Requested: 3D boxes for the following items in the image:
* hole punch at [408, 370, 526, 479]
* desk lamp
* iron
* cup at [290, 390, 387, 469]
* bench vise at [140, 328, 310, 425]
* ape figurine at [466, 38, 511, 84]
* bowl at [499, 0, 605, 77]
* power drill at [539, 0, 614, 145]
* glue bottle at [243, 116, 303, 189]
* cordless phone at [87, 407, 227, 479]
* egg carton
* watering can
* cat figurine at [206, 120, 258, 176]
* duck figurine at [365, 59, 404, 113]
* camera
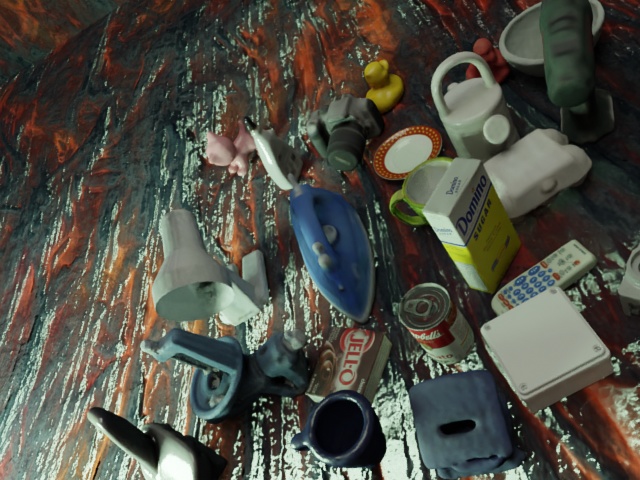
[{"bbox_3d":[0.165,0.212,0.653,0.108,0.091,0.101,-20,45,22],"label":"hole punch"},{"bbox_3d":[-0.184,0.058,0.948,0.118,0.214,0.203,-28,43,13],"label":"desk lamp"},{"bbox_3d":[0.008,0.003,0.910,0.118,0.142,0.257,-31,42,10],"label":"iron"},{"bbox_3d":[0.032,0.251,0.713,0.117,0.095,0.091,-25,44,17],"label":"cup"},{"bbox_3d":[-0.130,0.163,0.813,0.207,0.220,0.121,-40,41,0],"label":"bench vise"},{"bbox_3d":[0.294,-0.315,1.013,0.077,0.092,0.076,-3,53,34],"label":"ape figurine"},{"bbox_3d":[0.394,-0.331,0.968,0.167,0.075,0.167,-20,45,22],"label":"bowl"},{"bbox_3d":[0.364,-0.252,0.820,0.075,0.209,0.229,-9,50,30],"label":"power drill"},{"bbox_3d":[-0.096,-0.179,1.119,0.037,0.174,0.078,-3,53,34],"label":"glue bottle"},{"bbox_3d":[-0.235,0.300,0.798,0.147,0.186,0.094,7,60,40],"label":"cordless phone"},{"bbox_3d":[0.306,-0.093,0.830,0.150,0.070,0.107,-34,42,7],"label":"egg carton"},{"bbox_3d":[0.239,-0.200,0.877,0.101,0.195,0.172,-47,42,-7],"label":"watering can"},{"bbox_3d":[-0.195,-0.204,1.256,0.067,0.118,0.128,23,70,45],"label":"cat figurine"},{"bbox_3d":[0.117,-0.313,1.146,0.077,0.086,0.105,9,61,41],"label":"duck figurine"},{"bbox_3d":[0.036,-0.203,1.099,0.142,0.101,0.137,-10,50,30],"label":"camera"}]
